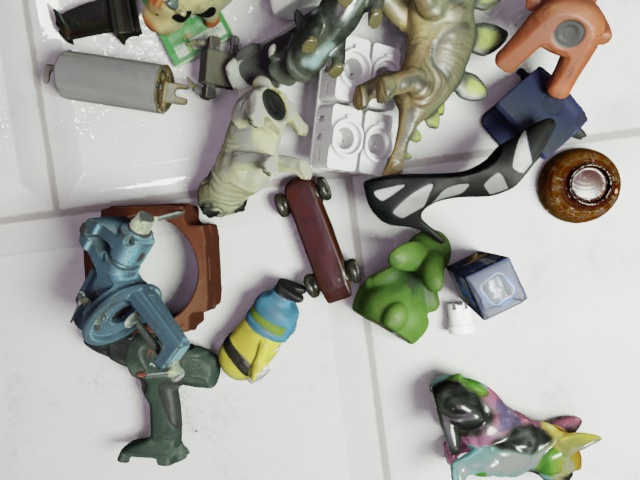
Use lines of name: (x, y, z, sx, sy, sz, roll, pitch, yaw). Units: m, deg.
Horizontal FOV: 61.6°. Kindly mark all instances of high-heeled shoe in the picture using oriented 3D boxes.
high-heeled shoe: (0.181, -0.104, 0.728, 0.145, 0.086, 0.248, 41, 104, -7)

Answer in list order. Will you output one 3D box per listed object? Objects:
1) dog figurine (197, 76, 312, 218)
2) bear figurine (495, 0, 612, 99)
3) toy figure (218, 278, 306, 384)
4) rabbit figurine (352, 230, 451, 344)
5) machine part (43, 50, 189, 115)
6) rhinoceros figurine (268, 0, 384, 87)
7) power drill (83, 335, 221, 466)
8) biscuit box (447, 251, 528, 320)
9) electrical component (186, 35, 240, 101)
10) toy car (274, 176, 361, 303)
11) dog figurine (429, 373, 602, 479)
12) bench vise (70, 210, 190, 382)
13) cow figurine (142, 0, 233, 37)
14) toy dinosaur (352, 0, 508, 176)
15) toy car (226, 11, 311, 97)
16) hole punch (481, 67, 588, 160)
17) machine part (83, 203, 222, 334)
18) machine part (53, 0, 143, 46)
dog figurine: (-0.124, -0.133, 0.809, 0.191, 0.121, 0.172, -16, 71, 37)
bear figurine: (0.331, -0.310, 0.748, 0.120, 0.196, 0.132, 25, 136, -3)
toy figure: (-0.091, 0.141, 0.845, 0.089, 0.082, 0.180, 34, 105, 23)
rabbit figurine: (0.130, 0.051, 0.790, 0.121, 0.159, 0.170, 29, 81, 14)
machine part: (-0.324, -0.250, 0.851, 0.243, 0.079, 0.079, 11, 95, 7)
rhinoceros figurine: (-0.001, -0.277, 0.715, 0.190, 0.073, 0.112, -41, 48, 34)
power drill: (-0.282, 0.252, 0.881, 0.232, 0.086, 0.207, 5, 86, 4)
biscuit box: (0.223, 0.056, 0.738, 0.063, 0.202, 0.059, -26, 88, 6)
electrical component: (-0.166, -0.269, 0.839, 0.045, 0.078, 0.102, 13, 105, 48)
toy car: (-0.002, -0.003, 0.838, 0.089, 0.053, 0.202, -22, 86, 13)
dog figurine: (0.287, 0.277, 0.796, 0.219, 0.108, 0.191, -12, 89, 3)
bench vise: (-0.251, 0.084, 0.745, 0.241, 0.129, 0.223, 47, 106, 20)
cow figurine: (-0.177, -0.372, 0.788, 0.195, 0.127, 0.085, -39, 86, 0)
toy dinosaur: (0.163, -0.307, 0.742, 0.198, 0.105, 0.470, 7, 101, -32)
toy car: (-0.047, -0.283, 0.819, 0.202, 0.056, 0.073, -29, 96, -3)
hole punch: (0.313, -0.179, 0.774, 0.116, 0.092, 0.142, -42, 84, 4)
machine part: (-0.262, 0.043, 0.857, 0.202, 0.087, 0.200, -2, 93, 6)
machine part: (-0.358, -0.354, 0.869, 0.139, 0.039, 0.084, -7, 98, 6)
